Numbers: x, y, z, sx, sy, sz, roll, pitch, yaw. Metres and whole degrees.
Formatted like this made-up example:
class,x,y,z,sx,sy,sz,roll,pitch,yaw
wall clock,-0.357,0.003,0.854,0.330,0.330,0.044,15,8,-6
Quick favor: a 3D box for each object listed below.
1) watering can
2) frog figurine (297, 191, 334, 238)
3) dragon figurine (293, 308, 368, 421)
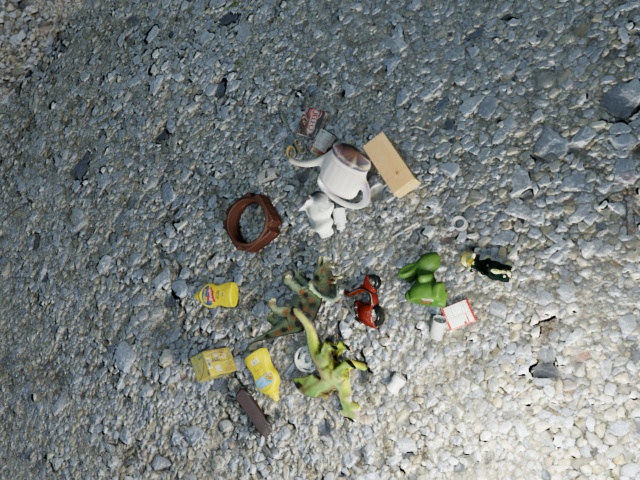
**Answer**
class,x,y,z,sx,sy,sz,roll,pitch,yaw
watering can,0.045,-0.254,1.825,0.350,0.219,0.106,38,41,13
frog figurine,0.006,-0.094,1.861,0.135,0.159,0.125,-42,2,42
dragon figurine,0.001,0.439,1.745,0.412,0.240,0.123,43,16,8
